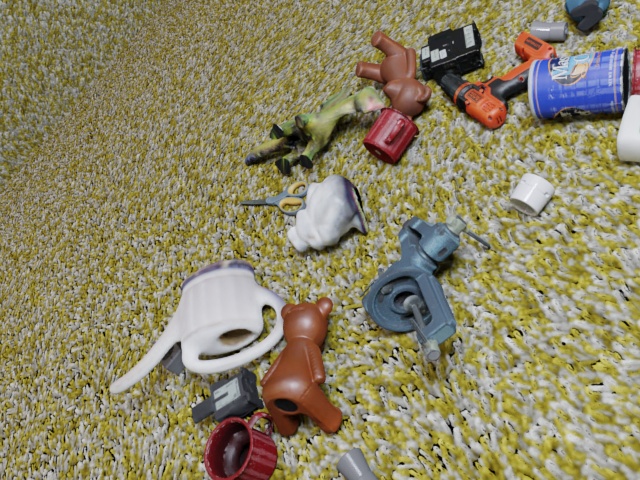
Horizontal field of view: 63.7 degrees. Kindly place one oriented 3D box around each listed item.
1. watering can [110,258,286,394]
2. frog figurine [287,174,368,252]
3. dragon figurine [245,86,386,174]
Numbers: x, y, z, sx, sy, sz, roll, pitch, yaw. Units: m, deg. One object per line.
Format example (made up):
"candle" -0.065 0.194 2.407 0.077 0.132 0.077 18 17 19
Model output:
"watering can" -0.230 0.158 0.985 0.348 0.101 0.230 -16 47 0
"frog figurine" 0.003 -0.050 1.000 0.159 0.121 0.140 -19 67 8
"dragon figurine" -0.011 -0.274 1.209 0.246 0.120 0.410 -44 25 -28
